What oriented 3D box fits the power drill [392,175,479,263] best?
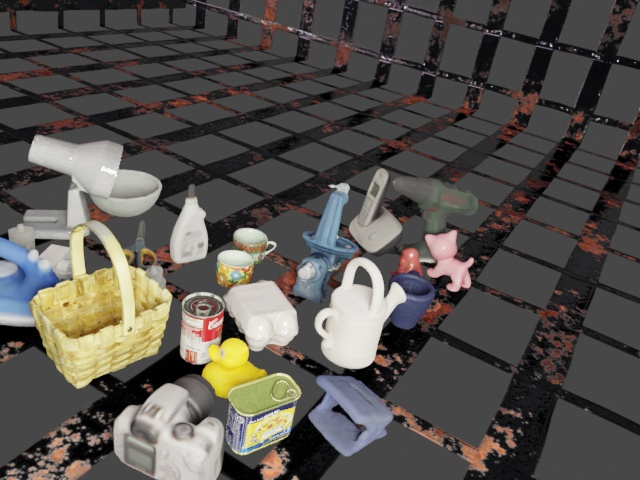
[{"bbox_3d":[0.255,-0.051,1.354,0.230,0.208,0.075,0,30,-20],"label":"power drill"}]

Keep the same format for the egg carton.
[{"bbox_3d":[-0.106,0.133,1.038,0.107,0.069,0.150,-7,33,-30],"label":"egg carton"}]

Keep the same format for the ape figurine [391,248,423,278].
[{"bbox_3d":[0.193,0.057,1.258,0.076,0.092,0.078,27,32,27],"label":"ape figurine"}]

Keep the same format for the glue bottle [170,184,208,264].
[{"bbox_3d":[-0.267,-0.036,1.179,0.078,0.173,0.037,-12,36,-36],"label":"glue bottle"}]

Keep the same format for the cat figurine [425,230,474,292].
[{"bbox_3d":[0.295,0.037,1.304,0.067,0.118,0.127,-15,38,-39],"label":"cat figurine"}]

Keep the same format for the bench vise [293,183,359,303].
[{"bbox_3d":[0.022,0.006,1.156,0.121,0.220,0.207,10,28,-2],"label":"bench vise"}]

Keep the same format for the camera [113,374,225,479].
[{"bbox_3d":[-0.184,0.244,0.777,0.143,0.101,0.137,18,29,13],"label":"camera"}]

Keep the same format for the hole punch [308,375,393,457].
[{"bbox_3d":[0.048,0.248,0.862,0.101,0.091,0.108,-15,37,-39],"label":"hole punch"}]

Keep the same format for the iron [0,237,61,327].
[{"bbox_3d":[-0.526,0.053,0.959,0.258,0.141,0.118,12,28,1],"label":"iron"}]

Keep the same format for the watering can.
[{"bbox_3d":[0.071,0.116,1.000,0.100,0.194,0.173,27,32,27],"label":"watering can"}]

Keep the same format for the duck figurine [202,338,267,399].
[{"bbox_3d":[-0.131,0.196,0.898,0.104,0.086,0.077,14,29,5],"label":"duck figurine"}]

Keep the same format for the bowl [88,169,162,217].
[{"bbox_3d":[-0.454,-0.100,1.332,0.167,0.075,0.167,9,28,-4],"label":"bowl"}]

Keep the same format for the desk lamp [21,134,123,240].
[{"bbox_3d":[-0.514,-0.112,1.187,0.204,0.213,0.117,1,30,-18],"label":"desk lamp"}]

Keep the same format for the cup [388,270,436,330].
[{"bbox_3d":[0.174,0.120,1.135,0.091,0.095,0.118,15,29,7],"label":"cup"}]

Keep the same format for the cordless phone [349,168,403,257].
[{"bbox_3d":[0.144,-0.067,1.368,0.094,0.185,0.147,-5,32,-27],"label":"cordless phone"}]
